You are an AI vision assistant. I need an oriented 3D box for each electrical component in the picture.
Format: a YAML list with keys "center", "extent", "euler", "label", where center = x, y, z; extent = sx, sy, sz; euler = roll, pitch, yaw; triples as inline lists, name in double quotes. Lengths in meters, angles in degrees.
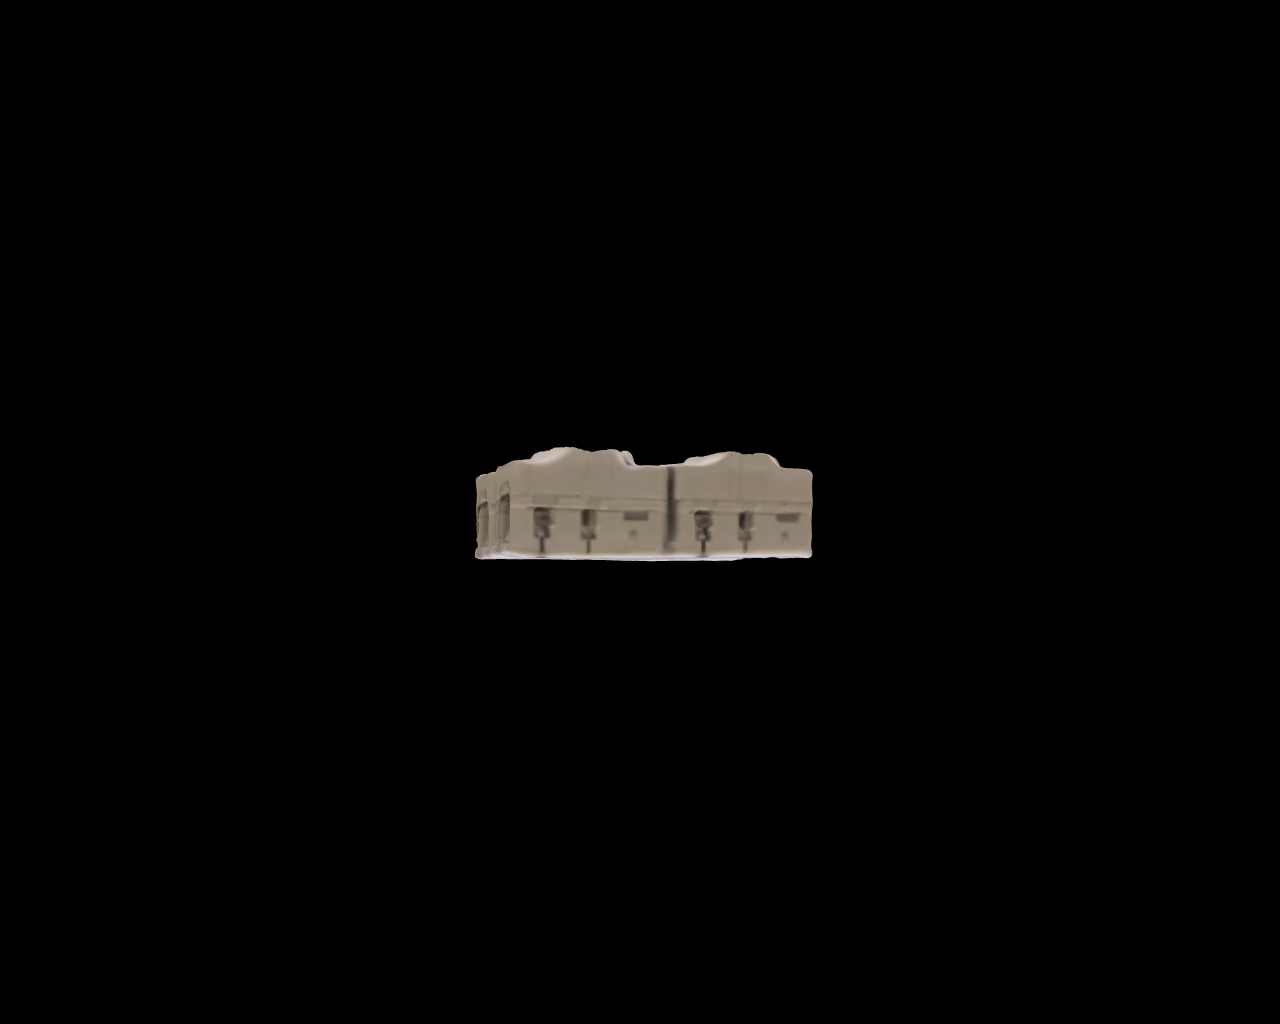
- center: [0.001, -0.003, 0.650]
  extent: [0.186, 0.060, 0.105]
  euler: [1, -3, -20]
  label: "electrical component"
